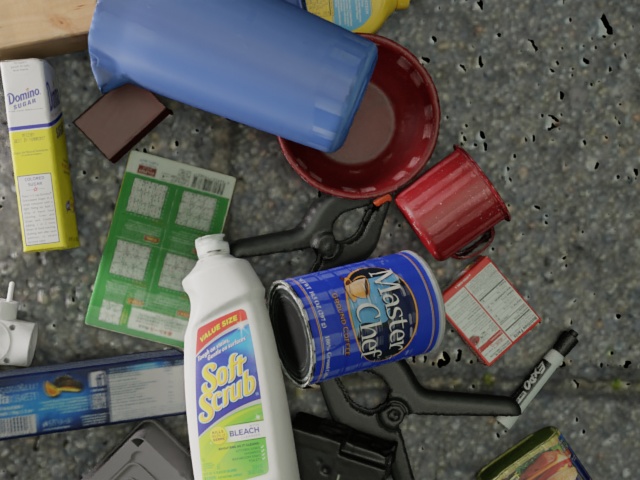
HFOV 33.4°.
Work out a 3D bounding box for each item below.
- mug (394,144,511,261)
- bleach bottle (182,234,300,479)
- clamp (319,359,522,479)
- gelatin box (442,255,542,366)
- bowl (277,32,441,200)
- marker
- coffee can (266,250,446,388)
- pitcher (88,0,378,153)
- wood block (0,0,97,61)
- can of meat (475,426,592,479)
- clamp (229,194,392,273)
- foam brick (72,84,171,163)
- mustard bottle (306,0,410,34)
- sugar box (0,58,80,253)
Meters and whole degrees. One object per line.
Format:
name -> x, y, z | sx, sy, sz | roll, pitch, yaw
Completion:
mug -> 0.132, -0.026, 1.051 | 0.081, 0.093, 0.117 | -36, 130, 1
bleach bottle -> -0.088, 0.121, 0.996 | 0.103, 0.068, 0.251 | -13, 83, 12
clamp -> 0.072, 0.182, 1.067 | 0.210, 0.036, 0.164 | 31, 94, -1
gelatin box -> 0.166, 0.072, 1.077 | 0.073, 0.030, 0.089 | -41, 94, -5
bowl -> 0.035, -0.119, 1.051 | 0.162, 0.055, 0.162 | 0, 91, -5
marker -> 0.223, 0.140, 1.087 | 0.020, 0.020, 0.121 | 39, 87, -4
coffee can -> 0.033, 0.073, 1.009 | 0.140, 0.103, 0.103 | -12, 92, -23
pitcher -> -0.072, -0.180, 0.963 | 0.243, 0.145, 0.149 | 22, 122, 1
wood block -> -0.310, -0.214, 1.004 | 0.206, 0.091, 0.090 | -12, 91, -4
can of meat -> 0.220, 0.248, 1.071 | 0.102, 0.057, 0.084 | -34, 91, -3
clamp -> -0.007, 0.001, 1.053 | 0.120, 0.039, 0.171 | 43, 84, -23
foam brick -> -0.191, -0.119, 1.034 | 0.078, 0.053, 0.051 | -42, 94, -4
mustard bottle -> 0.011, -0.241, 1.046 | 0.191, 0.058, 0.096 | -6, 93, -4
sugar box -> -0.263, -0.078, 1.008 | 0.048, 0.093, 0.176 | -5, 91, -5
